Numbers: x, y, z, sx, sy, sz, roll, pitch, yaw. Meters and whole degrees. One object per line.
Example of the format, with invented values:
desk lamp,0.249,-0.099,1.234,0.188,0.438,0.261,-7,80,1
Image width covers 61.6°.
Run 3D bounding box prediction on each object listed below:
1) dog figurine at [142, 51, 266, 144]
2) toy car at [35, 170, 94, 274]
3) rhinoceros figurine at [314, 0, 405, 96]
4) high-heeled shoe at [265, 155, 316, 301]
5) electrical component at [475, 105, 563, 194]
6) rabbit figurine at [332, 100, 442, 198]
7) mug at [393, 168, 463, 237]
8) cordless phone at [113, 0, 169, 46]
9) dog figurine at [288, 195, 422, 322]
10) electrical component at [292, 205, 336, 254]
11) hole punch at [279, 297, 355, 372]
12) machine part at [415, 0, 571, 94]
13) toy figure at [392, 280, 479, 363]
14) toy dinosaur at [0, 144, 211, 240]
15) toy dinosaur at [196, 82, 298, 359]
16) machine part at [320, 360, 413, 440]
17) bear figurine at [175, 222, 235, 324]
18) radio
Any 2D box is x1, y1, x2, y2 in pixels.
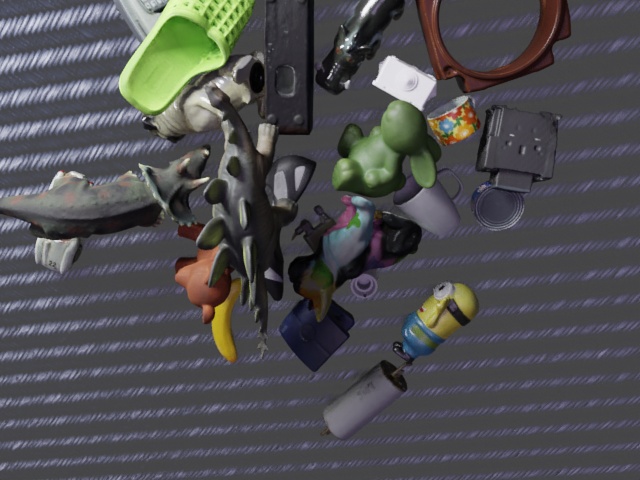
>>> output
dog figurine,-0.191,-0.240,0.885,0.191,0.172,0.121,14,152,24
toy car,-0.471,-0.032,0.991,0.073,0.056,0.201,22,110,-4
rhinoceros figurine,0.063,-0.309,0.823,0.073,0.112,0.190,34,101,-10
high-heeled shoe,-0.052,-0.021,0.946,0.145,0.086,0.248,-12,101,12
electrical component,0.320,-0.144,0.874,0.115,0.058,0.134,8,92,3
rabbit figurine,0.115,-0.137,0.845,0.159,0.121,0.170,26,144,-9
mug,0.199,-0.066,0.924,0.109,0.081,0.107,-42,113,10
cordless phone,-0.211,-0.362,0.849,0.184,0.089,0.146,-33,105,-5
dog figurine,0.054,0.040,0.920,0.191,0.108,0.219,24,94,-18
electrical component,-0.001,-0.002,0.977,0.078,0.045,0.102,-45,106,-12
hole punch,-0.008,0.170,1.016,0.116,0.092,0.142,38,112,-6
machine part,0.259,-0.339,0.811,0.201,0.087,0.201,-17,109,9
toy figure,0.214,0.153,0.997,0.089,0.082,0.180,32,105,-20
toy dinosaur,-0.363,-0.057,0.873,0.405,0.192,0.131,-15,98,-22
toy dinosaur,-0.111,-0.011,0.818,0.105,0.198,0.470,3,133,15
machine part,0.088,0.317,1.066,0.079,0.079,0.243,42,109,-11
bear figurine,-0.207,0.052,0.929,0.132,0.196,0.120,10,113,1
radio,-0.046,-0.277,0.831,0.073,0.131,0.229,0,110,2
